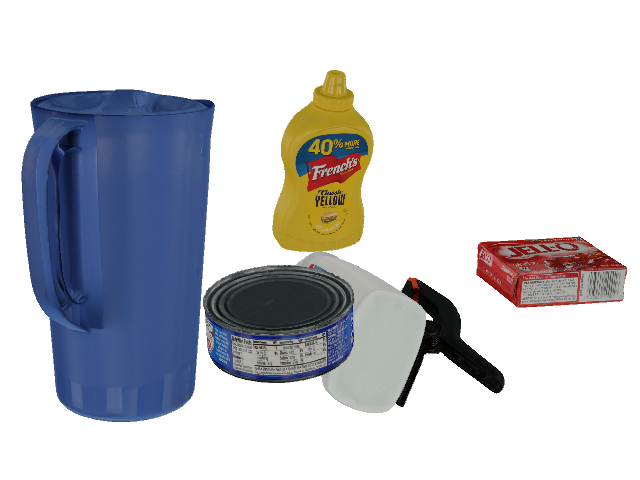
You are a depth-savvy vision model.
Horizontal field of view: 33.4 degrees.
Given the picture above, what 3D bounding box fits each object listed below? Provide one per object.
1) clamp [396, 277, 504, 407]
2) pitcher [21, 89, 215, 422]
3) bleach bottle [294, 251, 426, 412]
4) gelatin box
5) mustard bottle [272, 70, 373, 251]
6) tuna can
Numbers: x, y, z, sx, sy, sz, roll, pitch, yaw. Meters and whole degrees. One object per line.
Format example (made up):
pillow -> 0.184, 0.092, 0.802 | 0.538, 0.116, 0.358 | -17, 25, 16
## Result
clamp -> 0.131, 0.109, 1.162 | 0.120, 0.171, 0.039 | 3, -45, -6
pitcher -> -0.153, 0.011, 0.802 | 0.149, 0.243, 0.145 | -4, 16, -22
bleach bottle -> 0.011, 0.069, 0.956 | 0.068, 0.102, 0.251 | 22, 1, -19
gelatin box -> 0.171, 0.022, 0.798 | 0.089, 0.030, 0.073 | -2, 19, -14
mustard bottle -> 0.006, -0.083, 1.104 | 0.096, 0.192, 0.058 | -4, 30, -19
tuna can -> -0.023, 0.047, 0.608 | 0.086, 0.034, 0.086 | -2, 23, 0
